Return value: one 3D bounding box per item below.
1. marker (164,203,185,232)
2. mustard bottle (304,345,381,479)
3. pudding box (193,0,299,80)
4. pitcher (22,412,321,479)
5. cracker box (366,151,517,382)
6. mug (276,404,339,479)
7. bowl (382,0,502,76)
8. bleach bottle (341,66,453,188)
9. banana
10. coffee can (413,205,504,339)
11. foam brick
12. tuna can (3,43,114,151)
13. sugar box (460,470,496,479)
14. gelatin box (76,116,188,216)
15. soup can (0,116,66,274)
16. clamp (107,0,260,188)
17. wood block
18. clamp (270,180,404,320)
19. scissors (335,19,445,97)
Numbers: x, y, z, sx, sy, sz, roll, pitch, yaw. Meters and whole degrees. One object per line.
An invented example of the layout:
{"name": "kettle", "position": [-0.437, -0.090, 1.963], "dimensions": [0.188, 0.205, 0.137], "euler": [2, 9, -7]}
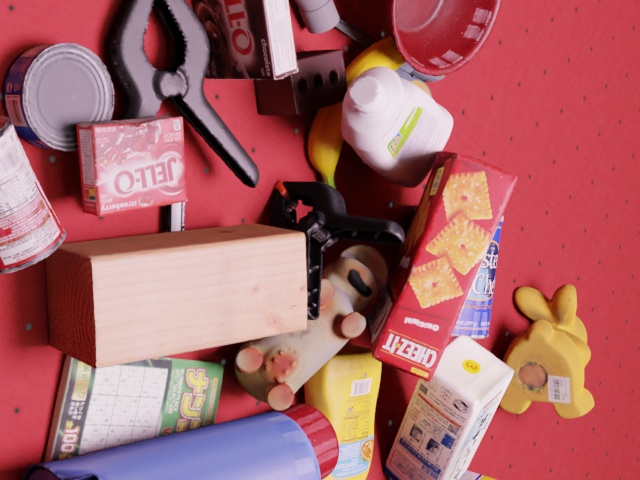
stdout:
{"name": "marker", "position": [-0.133, 0.007, 0.970], "dimensions": [0.020, 0.020, 0.121], "euler": [-4, 100, -47]}
{"name": "mustard bottle", "position": [0.019, 0.211, 1.138], "dimensions": [0.096, 0.058, 0.191], "euler": [0, 96, -51]}
{"name": "pudding box", "position": [-0.069, -0.201, 0.953], "dimensions": [0.039, 0.090, 0.113], "euler": [-29, 117, -42]}
{"name": "pitcher", "position": [-0.126, 0.233, 0.918], "dimensions": [0.242, 0.149, 0.145], "euler": [-10, 95, -37]}
{"name": "cracker box", "position": [0.117, 0.017, 1.082], "dimensions": [0.164, 0.072, 0.214], "euler": [-79, -168, -83]}
{"name": "mug", "position": [-0.037, 0.223, 1.063], "dimensions": [0.081, 0.093, 0.117], "euler": [-16, 122, -50]}
{"name": "bowl", "position": [0.115, -0.253, 1.095], "dimensions": [0.161, 0.055, 0.162], "euler": [-19, 121, -35]}
{"name": "bleach bottle", "position": [0.072, -0.121, 1.052], "dimensions": [0.102, 0.068, 0.250], "euler": [-63, 164, -1]}
{"name": "banana", "position": [0.038, -0.147, 1.110], "dimensions": [0.197, 0.037, 0.069], "euler": [-59, 149, -10]}
{"name": "coffee can", "position": [0.150, 0.035, 1.217], "dimensions": [0.102, 0.103, 0.140], "euler": [4, 93, -47]}
{"name": "foam brick", "position": [-0.019, -0.155, 1.043], "dimensions": [0.078, 0.051, 0.053], "euler": [-24, 112, -42]}
{"name": "tuna can", "position": [-0.210, -0.115, 0.858], "dimensions": [0.085, 0.034, 0.086], "euler": [-9, 103, -46]}
{"name": "sugar box", "position": [0.190, 0.324, 1.252], "dimensions": [0.093, 0.177, 0.048], "euler": [-37, 120, -37]}
{"name": "gelatin box", "position": [-0.152, -0.062, 0.874], "dimensions": [0.089, 0.030, 0.073], "euler": [-11, 105, -40]}
{"name": "soup can", "position": [-0.244, -0.034, 0.809], "dimensions": [0.068, 0.069, 0.102], "euler": [-40, 123, -36]}
{"name": "clamp", "position": [-0.127, -0.130, 0.932], "dimensions": [0.164, 0.036, 0.210], "euler": [-4, 95, -35]}
{"name": "wood block", "position": [-0.119, 0.042, 0.915], "dimensions": [0.205, 0.091, 0.090], "euler": [-7, 101, -36]}
{"name": "clamp", "position": [-0.007, 0.001, 1.013], "dimensions": [0.120, 0.172, 0.039], "euler": [-43, 129, -8]}
{"name": "scissors", "position": [0.073, -0.184, 1.164], "dimensions": [0.201, 0.016, 0.096], "euler": [-1, 97, -46]}
